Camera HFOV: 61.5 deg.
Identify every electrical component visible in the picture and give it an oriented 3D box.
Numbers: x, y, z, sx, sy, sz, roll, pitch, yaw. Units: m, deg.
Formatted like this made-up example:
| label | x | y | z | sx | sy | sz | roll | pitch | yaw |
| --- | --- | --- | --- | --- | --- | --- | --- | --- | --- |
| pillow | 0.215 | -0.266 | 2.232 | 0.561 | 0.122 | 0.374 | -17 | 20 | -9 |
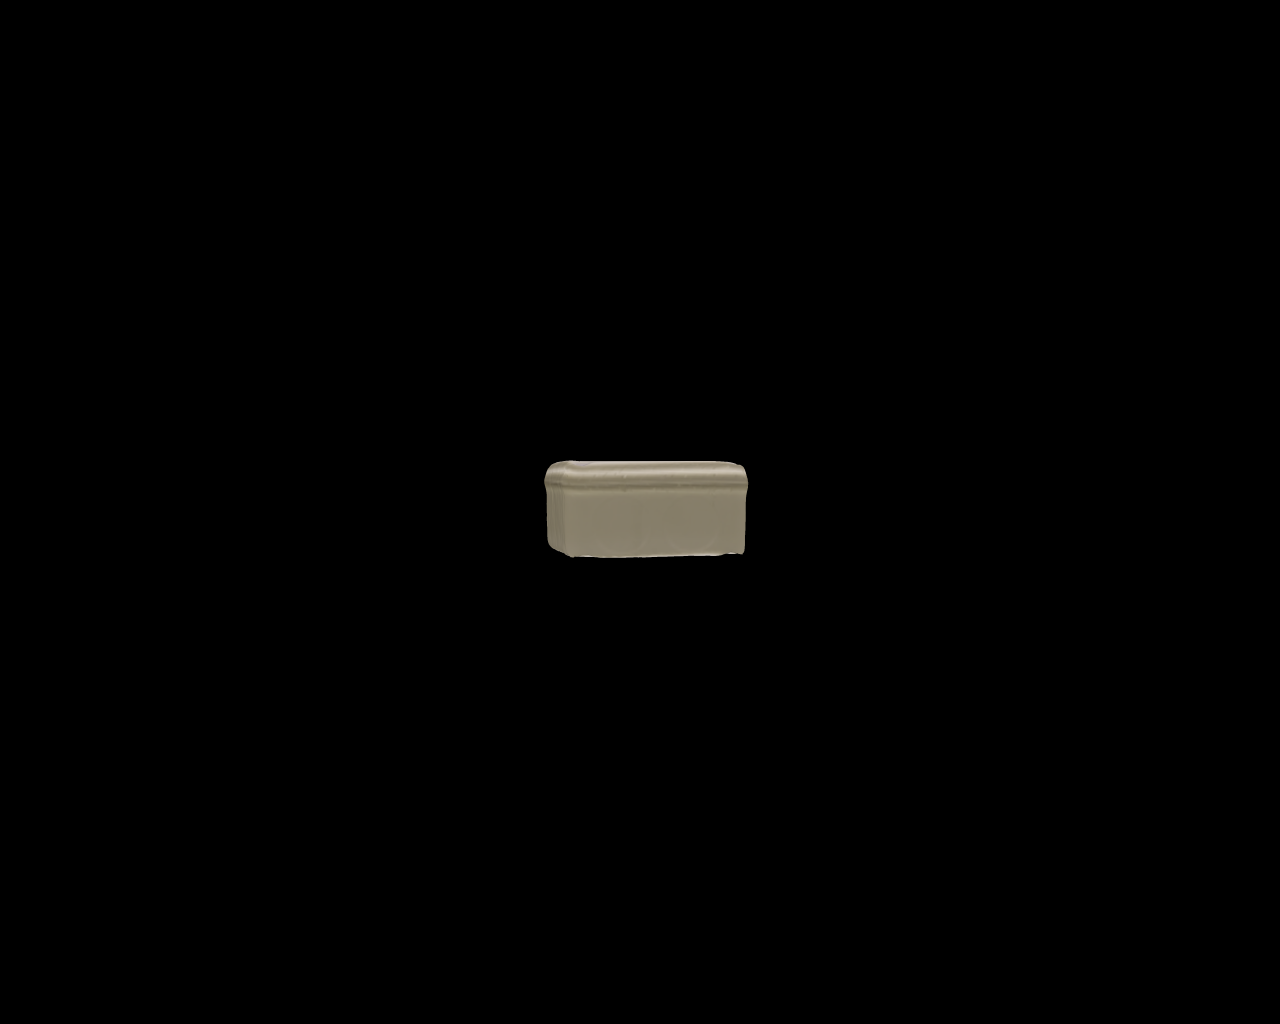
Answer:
| label | x | y | z | sx | sy | sz | roll | pitch | yaw |
| --- | --- | --- | --- | --- | --- | --- | --- | --- | --- |
| electrical component | 0.001 | -0.003 | 0.650 | 0.109 | 0.056 | 0.109 | -1 | 3 | -11 |
